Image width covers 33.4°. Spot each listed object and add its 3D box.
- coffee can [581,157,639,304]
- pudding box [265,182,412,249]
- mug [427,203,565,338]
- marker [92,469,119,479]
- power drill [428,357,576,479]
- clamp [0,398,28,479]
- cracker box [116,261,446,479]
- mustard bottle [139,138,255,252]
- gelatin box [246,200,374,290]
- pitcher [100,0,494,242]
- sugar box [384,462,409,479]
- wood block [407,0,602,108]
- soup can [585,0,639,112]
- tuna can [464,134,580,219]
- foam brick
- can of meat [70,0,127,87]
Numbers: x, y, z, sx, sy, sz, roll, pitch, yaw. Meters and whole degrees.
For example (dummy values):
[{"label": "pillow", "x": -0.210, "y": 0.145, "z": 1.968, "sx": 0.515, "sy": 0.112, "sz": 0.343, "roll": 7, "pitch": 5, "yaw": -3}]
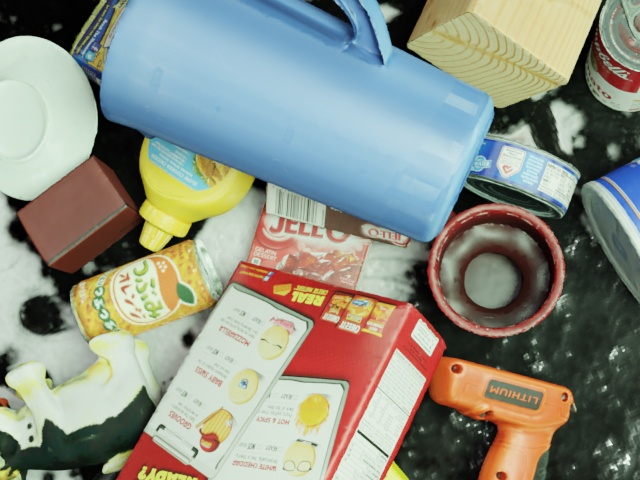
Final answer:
[{"label": "coffee can", "x": 0.271, "y": -0.026, "z": 0.747, "sx": 0.140, "sy": 0.102, "sz": 0.103, "roll": -28, "pitch": 78, "yaw": 2}, {"label": "pudding box", "x": 0.025, "y": -0.048, "z": 0.798, "sx": 0.113, "sy": 0.039, "sz": 0.090, "roll": 16, "pitch": 48, "yaw": 8}, {"label": "mug", "x": 0.118, "y": 0.018, "z": 0.772, "sx": 0.093, "sy": 0.081, "sz": 0.117, "roll": -43, "pitch": 78, "yaw": -1}, {"label": "marker", "x": -0.131, "y": 0.148, "z": 0.819, "sx": 0.020, "sy": 0.020, "sz": 0.121, "roll": 42, "pitch": 88, "yaw": 12}, {"label": "power drill", "x": 0.093, "y": 0.179, "z": 0.736, "sx": 0.184, "sy": 0.057, "sz": 0.187, "roll": 15, "pitch": 83, "yaw": -17}, {"label": "clamp", "x": -0.281, "y": 0.205, "z": 0.821, "sx": 0.120, "sy": 0.039, "sz": 0.171, "roll": 4, "pitch": 75, "yaw": -1}, {"label": "cracker box", "x": -0.032, "y": 0.132, "z": 0.727, "sx": 0.164, "sy": 0.072, "sz": 0.213, "roll": 12, "pitch": 67, "yaw": 41}, {"label": "mustard bottle", "x": -0.085, "y": -0.076, "z": 0.820, "sx": 0.096, "sy": 0.058, "sz": 0.192, "roll": 33, "pitch": 97, "yaw": 25}, {"label": "gelatin box", "x": -0.006, "y": 0.001, "z": 0.819, "sx": 0.089, "sy": 0.030, "sz": 0.073, "roll": 16, "pitch": 82, "yaw": 10}, {"label": "pitcher", "x": -0.010, "y": -0.101, "z": 0.705, "sx": 0.243, "sy": 0.149, "sz": 0.145, "roll": 24, "pitch": 86, "yaw": 4}, {"label": "sugar box", "x": -0.030, "y": 0.201, "z": 0.782, "sx": 0.176, "sy": 0.048, "sz": 0.093, "roll": -42, "pitch": 78, "yaw": -1}, {"label": "wood block", "x": 0.156, "y": -0.213, "z": 0.769, "sx": 0.090, "sy": 0.090, "sz": 0.206, "roll": 30, "pitch": 74, "yaw": -19}, {"label": "soup can", "x": 0.231, "y": -0.138, "z": 0.771, "sx": 0.068, "sy": 0.102, "sz": 0.068, "roll": -1, "pitch": 81, "yaw": 8}, {"label": "tuna can", "x": 0.143, "y": -0.046, "z": 0.778, "sx": 0.086, "sy": 0.086, "sz": 0.034, "roll": 21, "pitch": 86, "yaw": 11}, {"label": "foam brick", "x": -0.187, "y": -0.018, "z": 0.838, "sx": 0.078, "sy": 0.053, "sz": 0.051, "roll": -37, "pitch": 78, "yaw": 0}, {"label": "can of meat", "x": -0.139, "y": -0.156, "z": 0.852, "sx": 0.084, "sy": 0.057, "sz": 0.102, "roll": 32, "pitch": 86, "yaw": 14}]
